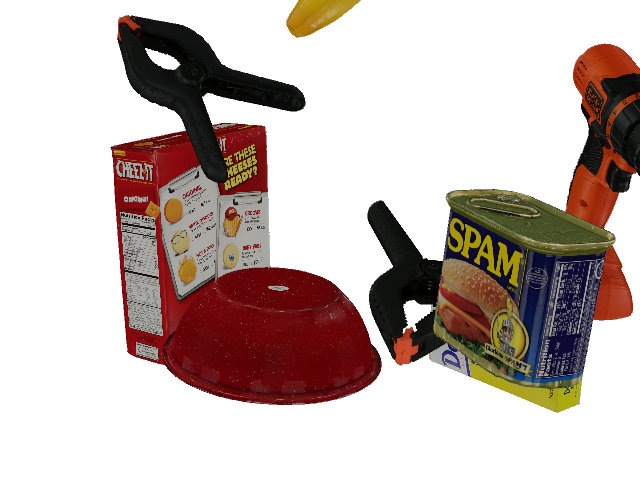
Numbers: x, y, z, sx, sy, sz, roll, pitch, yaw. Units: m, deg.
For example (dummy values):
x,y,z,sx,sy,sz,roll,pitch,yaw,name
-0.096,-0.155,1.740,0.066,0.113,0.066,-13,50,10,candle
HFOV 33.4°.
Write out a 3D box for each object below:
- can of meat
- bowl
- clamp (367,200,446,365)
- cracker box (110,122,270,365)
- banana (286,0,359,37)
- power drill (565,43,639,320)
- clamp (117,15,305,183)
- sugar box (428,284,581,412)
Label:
x,y,z,sx,sy,sz,roll,pitch,yaw,name
0.108,0.025,0.593,0.057,0.084,0.102,-3,19,-27,can of meat
-0.033,0.060,0.773,0.162,0.055,0.162,4,17,-2,bowl
0.090,0.032,0.950,0.165,0.036,0.209,15,38,20,clamp
-0.126,-0.001,1.077,0.072,0.214,0.163,8,18,35,cracker box
0.034,-0.224,0.779,0.070,0.197,0.037,-8,-40,40,banana
0.225,-0.034,0.811,0.057,0.188,0.184,2,34,-7,power drill
-0.099,-0.137,0.914,0.120,0.171,0.039,-36,-11,-34,clamp
0.190,0.105,1.113,0.048,0.093,0.177,-12,20,-42,sugar box
